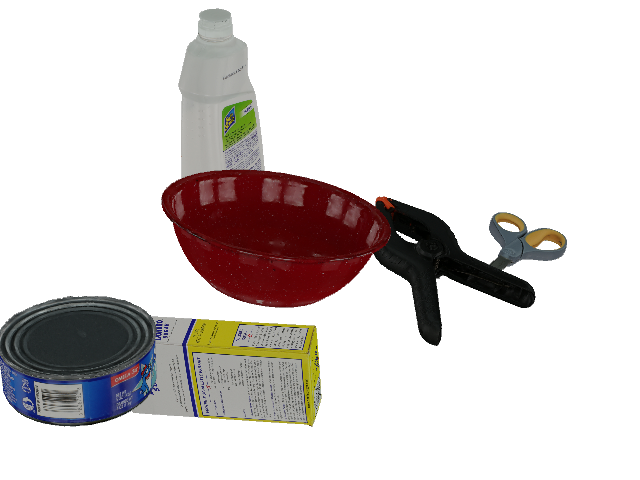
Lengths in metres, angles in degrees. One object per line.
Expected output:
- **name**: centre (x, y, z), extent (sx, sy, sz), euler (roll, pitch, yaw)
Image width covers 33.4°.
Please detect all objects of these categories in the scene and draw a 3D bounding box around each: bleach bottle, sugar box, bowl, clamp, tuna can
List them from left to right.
- **tuna can**: centre (-0.133, 0.065, 0.590), extent (0.086, 0.034, 0.086), euler (1, 26, -1)
- **sugar box**: centre (-0.090, 0.118, 0.978), extent (0.176, 0.093, 0.048), euler (5, 36, 11)
- **bleach bottle**: centre (-0.093, -0.102, 1.023), extent (0.068, 0.251, 0.102), euler (17, 38, 20)
- **bowl**: centre (-0.034, 0.003, 0.753), extent (0.162, 0.055, 0.162), euler (8, 22, -4)
- **clamp**: centre (0.110, 0.019, 0.962), extent (0.120, 0.039, 0.171), euler (-7, 46, -27)

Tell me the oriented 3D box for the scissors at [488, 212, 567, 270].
- **scissors**: centre (0.190, 0.006, 1.141), extent (0.201, 0.016, 0.096), euler (-12, 38, -44)
